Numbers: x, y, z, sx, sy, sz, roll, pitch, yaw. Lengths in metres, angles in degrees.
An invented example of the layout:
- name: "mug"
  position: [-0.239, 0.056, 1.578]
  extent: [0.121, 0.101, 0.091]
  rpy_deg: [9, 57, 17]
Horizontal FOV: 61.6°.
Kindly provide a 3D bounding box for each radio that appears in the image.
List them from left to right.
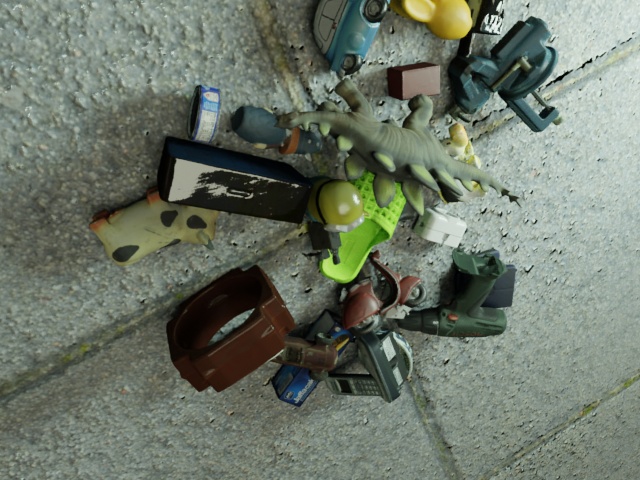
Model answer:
- name: "radio"
  position: [-0.139, -0.095, 0.855]
  extent: [0.229, 0.131, 0.073]
  rpy_deg: [10, 109, -27]

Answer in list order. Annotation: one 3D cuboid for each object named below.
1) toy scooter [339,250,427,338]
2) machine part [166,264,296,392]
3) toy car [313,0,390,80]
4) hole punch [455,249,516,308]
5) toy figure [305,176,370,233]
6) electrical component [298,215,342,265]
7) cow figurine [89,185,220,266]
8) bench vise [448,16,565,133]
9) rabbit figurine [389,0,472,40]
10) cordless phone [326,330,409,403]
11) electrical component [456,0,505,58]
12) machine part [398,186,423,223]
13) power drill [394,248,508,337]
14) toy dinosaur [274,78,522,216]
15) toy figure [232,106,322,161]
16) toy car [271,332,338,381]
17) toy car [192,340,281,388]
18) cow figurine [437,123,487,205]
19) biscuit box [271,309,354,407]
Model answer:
- name: "toy scooter"
  position: [0.108, 0.099, 1.064]
  extent: [0.184, 0.075, 0.135]
  rpy_deg: [-29, 83, -4]
- name: "machine part"
  position: [-0.154, 0.147, 0.919]
  extent: [0.201, 0.201, 0.087]
  rpy_deg: [-33, 119, -6]
- name: "toy car"
  position: [0.041, -0.342, 0.843]
  extent: [0.103, 0.109, 0.161]
  rpy_deg: [25, 115, -7]
- name: "hole punch"
  position: [0.363, 0.092, 1.180]
  extent: [0.116, 0.092, 0.142]
  rpy_deg: [-13, 121, -13]
- name: "toy figure"
  position: [0.011, -0.067, 0.903]
  extent: [0.082, 0.180, 0.089]
  rpy_deg: [-37, 118, -5]
- name: "electrical component"
  position: [-0.002, -0.004, 0.987]
  extent: [0.045, 0.078, 0.102]
  rpy_deg: [-15, 102, -33]
- name: "cow figurine"
  position: [-0.252, -0.022, 0.870]
  extent: [0.195, 0.086, 0.127]
  rpy_deg: [-26, 115, -12]
- name: "bench vise"
  position: [0.359, -0.272, 0.990]
  extent: [0.240, 0.129, 0.223]
  rpy_deg: [35, 98, -26]
- name: "rabbit figurine"
  position: [0.194, -0.403, 0.859]
  extent: [0.162, 0.122, 0.173]
  rpy_deg: [-22, 121, -7]
- name: "cordless phone"
  position: [0.077, 0.262, 1.122]
  extent: [0.089, 0.184, 0.146]
  rpy_deg: [-38, 109, -50]
- name: "electrical component"
  position: [0.278, -0.376, 0.933]
  extent: [0.048, 0.075, 0.119]
  rpy_deg: [0, 109, -22]
- name: "machine part"
  position: [0.175, -0.100, 1.040]
  extent: [0.084, 0.039, 0.138]
  rpy_deg: [-1, 112, -27]
- name: "power drill"
  position: [0.287, 0.122, 1.122]
  extent: [0.232, 0.086, 0.207]
  rpy_deg: [9, 118, 0]
- name: "toy dinosaur"
  position: [0.147, -0.140, 0.893]
  extent: [0.471, 0.198, 0.105]
  rpy_deg: [6, 149, -25]
- name: "toy figure"
  position: [-0.068, -0.177, 0.891]
  extent: [0.154, 0.058, 0.064]
  rpy_deg: [14, 113, -33]
- name: "toy car"
  position: [-0.066, 0.214, 1.039]
  extent: [0.202, 0.053, 0.089]
  rpy_deg: [11, 102, -2]
- name: "toy car"
  position: [-0.161, 0.212, 0.996]
  extent: [0.202, 0.056, 0.073]
  rpy_deg: [-26, 88, 12]
- name: "cow figurine"
  position: [0.255, -0.143, 1.031]
  extent: [0.098, 0.068, 0.167]
  rpy_deg: [-19, 128, 17]
- name: "biscuit box"
  position: [-0.015, 0.244, 1.106]
  extent: [0.062, 0.059, 0.202]
  rpy_deg: [32, 99, -31]
